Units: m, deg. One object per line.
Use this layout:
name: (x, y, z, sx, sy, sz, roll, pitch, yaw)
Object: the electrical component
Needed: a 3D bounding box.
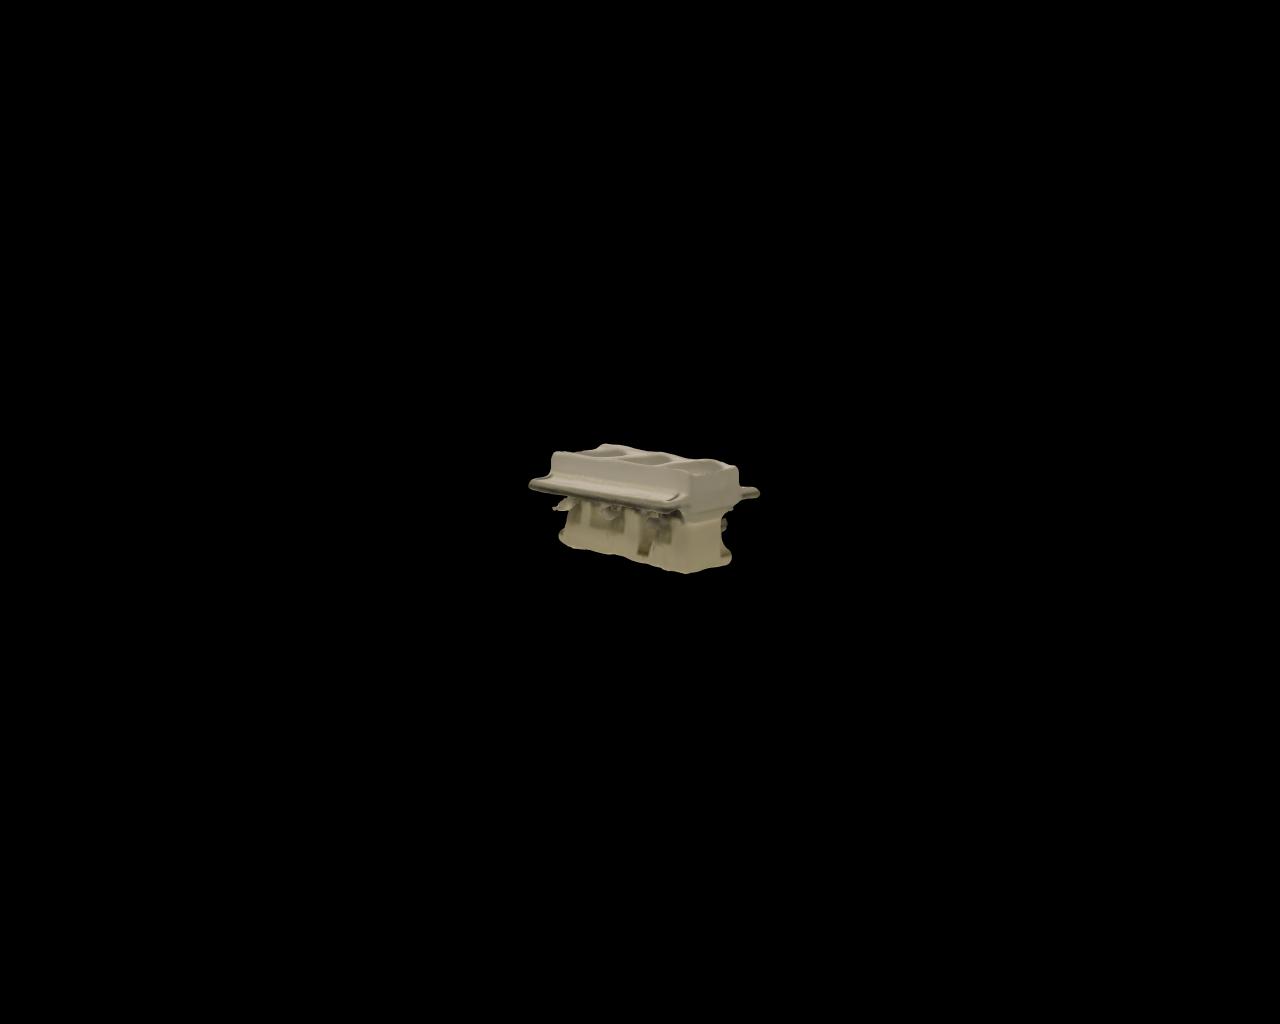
electrical component: (0.001, -0.003, 0.650, 0.079, 0.063, 0.121, -10, 15, -42)
